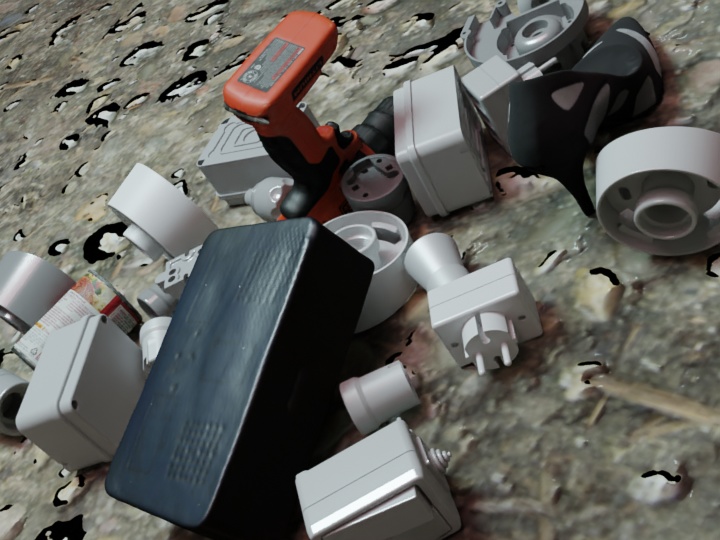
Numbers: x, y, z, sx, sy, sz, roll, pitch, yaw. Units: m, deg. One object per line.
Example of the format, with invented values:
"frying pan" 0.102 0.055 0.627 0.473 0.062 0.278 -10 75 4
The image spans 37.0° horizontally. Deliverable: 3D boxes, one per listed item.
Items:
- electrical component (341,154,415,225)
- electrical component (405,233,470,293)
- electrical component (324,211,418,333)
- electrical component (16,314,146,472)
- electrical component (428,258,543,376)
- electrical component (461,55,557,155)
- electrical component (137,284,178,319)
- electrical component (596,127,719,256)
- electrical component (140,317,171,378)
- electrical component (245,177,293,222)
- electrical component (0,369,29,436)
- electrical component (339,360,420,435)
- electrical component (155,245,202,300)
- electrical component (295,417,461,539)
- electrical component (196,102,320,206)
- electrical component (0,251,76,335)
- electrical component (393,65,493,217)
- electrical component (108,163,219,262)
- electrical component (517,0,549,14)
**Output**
"electrical component" 0.017 -0.063 0.913 0.055 0.047 0.055 -12 47 13
"electrical component" 0.065 0.008 0.809 0.044 0.044 0.065 -33 40 3
"electrical component" 0.000 0.000 0.870 0.099 0.064 0.099 -11 38 9
"electrical component" -0.230 0.102 0.907 0.057 0.078 0.113 -21 38 24
"electrical component" 0.089 0.042 0.743 0.066 0.047 0.076 -24 37 16
"electrical component" 0.138 -0.149 0.908 0.077 0.065 0.047 -34 35 3
"electrical component" -0.174 0.025 0.984 0.046 0.040 0.040 -44 36 -21
"electrical component" 0.207 -0.056 0.721 0.099 0.099 0.064 -9 49 32
"electrical component" -0.170 0.070 0.929 0.040 0.040 0.046 -25 43 14
"electrical component" -0.083 -0.066 1.010 0.062 0.043 0.043 9 54 45
"electrical component" -0.322 0.122 0.980 0.047 0.055 0.055 11 55 41
"electrical component" 0.014 0.089 0.758 0.046 0.040 0.040 -26 36 4
"electrical component" -0.138 0.014 0.952 0.066 0.055 0.048 -26 36 13
"electrical component" 0.018 0.144 0.671 0.096 0.061 0.061 -30 36 7
"electrical component" -0.093 -0.113 1.061 0.113 0.057 0.078 -5 45 34
"electrical component" -0.315 0.029 1.043 0.099 0.099 0.064 15 65 47
"electrical component" 0.068 -0.108 0.906 0.057 0.078 0.113 -19 38 16
"electrical component" -0.190 -0.043 1.020 0.060 0.108 0.108 -51 38 -10
"electrical component" 0.176 -0.267 1.032 0.048 0.048 0.062 -18 32 22
